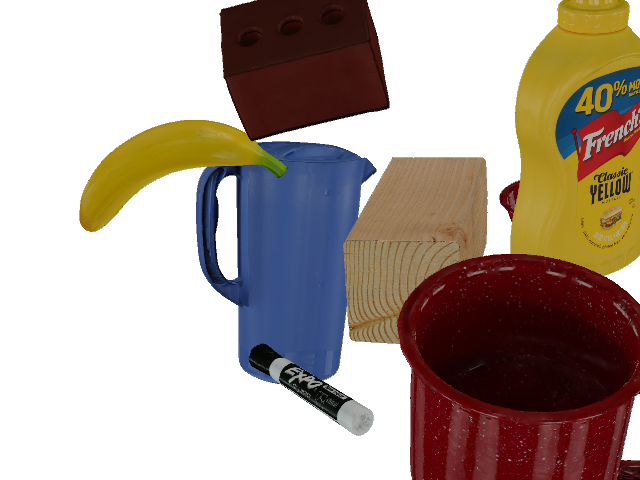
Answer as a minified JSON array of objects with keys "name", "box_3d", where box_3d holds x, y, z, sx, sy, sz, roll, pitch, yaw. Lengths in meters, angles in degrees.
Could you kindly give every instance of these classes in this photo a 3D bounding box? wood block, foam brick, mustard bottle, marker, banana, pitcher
[{"name":"wood block","box_3d":[0.087,0.002,0.909,0.091,0.090,0.206,2,23,14]},{"name":"foam brick","box_3d":[-0.008,-0.094,0.554,0.078,0.053,0.051,-13,-36,10]},{"name":"mustard bottle","box_3d":[0.164,-0.071,0.656,0.096,0.192,0.058,-17,29,-23]},{"name":"marker","box_3d":[-0.010,0.098,0.720,0.020,0.020,0.121,0,17,-40]},{"name":"banana","box_3d":[-0.125,-0.054,0.833,0.198,0.069,0.037,-13,21,29]},{"name":"pitcher","box_3d":[-0.037,0.021,1.103,0.149,0.243,0.144,9,14,21]}]

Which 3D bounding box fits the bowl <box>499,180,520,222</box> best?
[{"name":"bowl","box_3d":[0.265,-0.019,1.102,0.162,0.055,0.162,-2,23,0]}]

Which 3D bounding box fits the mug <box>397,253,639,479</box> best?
[{"name":"mug","box_3d":[0.087,0.066,0.407,0.117,0.081,0.093,6,36,11]}]
